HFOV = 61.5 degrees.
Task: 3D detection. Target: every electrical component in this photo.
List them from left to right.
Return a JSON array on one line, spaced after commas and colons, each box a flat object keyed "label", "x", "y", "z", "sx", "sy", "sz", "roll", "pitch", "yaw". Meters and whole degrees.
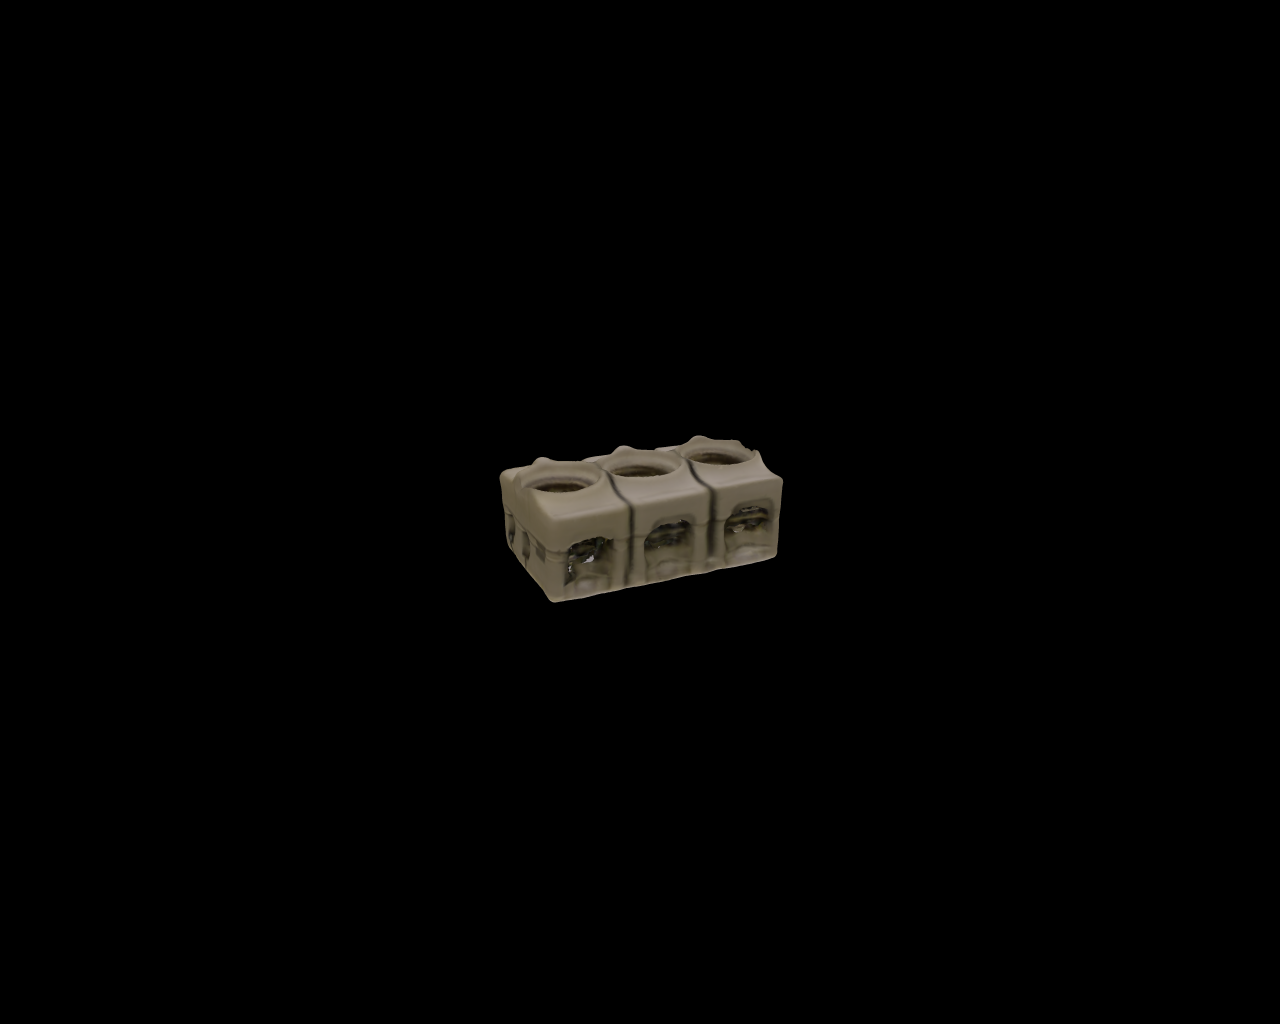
[{"label": "electrical component", "x": 0.001, "y": -0.003, "z": 0.650, "sx": 0.150, "sy": 0.061, "sz": 0.089, "roll": -10, "pitch": 24, "yaw": -22}]
